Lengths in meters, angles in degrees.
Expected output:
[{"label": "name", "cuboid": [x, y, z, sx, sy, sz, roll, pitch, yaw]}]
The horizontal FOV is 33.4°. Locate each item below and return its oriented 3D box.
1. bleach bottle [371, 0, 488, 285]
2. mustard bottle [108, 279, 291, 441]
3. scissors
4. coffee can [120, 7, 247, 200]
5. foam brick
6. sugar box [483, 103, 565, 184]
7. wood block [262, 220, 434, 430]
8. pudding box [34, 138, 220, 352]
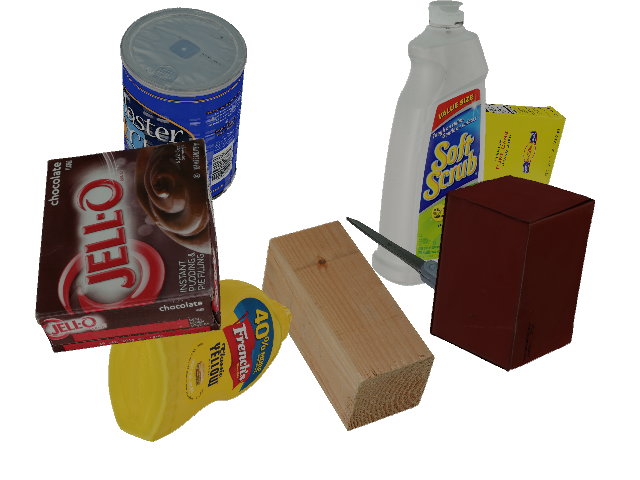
[{"label": "bleach bottle", "cuboid": [0.102, -0.089, 0.974, 0.102, 0.251, 0.068, -11, 24, -26]}, {"label": "mustard bottle", "cuboid": [-0.082, 0.082, 0.838, 0.058, 0.096, 0.191, 12, 17, 30]}, {"label": "scissors", "cuboid": [0.106, 0.027, 0.809, 0.096, 0.016, 0.202, -5, 32, -27]}, {"label": "coffee can", "cuboid": [-0.119, -0.113, 0.918, 0.102, 0.103, 0.140, 0, -39, -9]}, {"label": "foam brick", "cuboid": [0.091, 0.014, 0.516, 0.052, 0.078, 0.051, -15, 30, -40]}, {"label": "sugar box", "cuboid": [0.201, -0.117, 1.292, 0.176, 0.093, 0.048, -1, 27, -20]}, {"label": "wood block", "cuboid": [0.025, 0.087, 1.144, 0.090, 0.090, 0.206, -16, 51, -23]}, {"label": "pudding box", "cuboid": [-0.101, 0.001, 0.571, 0.090, 0.113, 0.039, -8, -42, -1]}]
